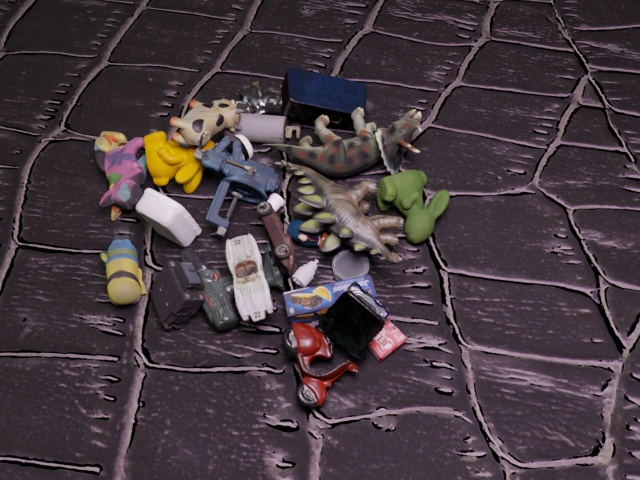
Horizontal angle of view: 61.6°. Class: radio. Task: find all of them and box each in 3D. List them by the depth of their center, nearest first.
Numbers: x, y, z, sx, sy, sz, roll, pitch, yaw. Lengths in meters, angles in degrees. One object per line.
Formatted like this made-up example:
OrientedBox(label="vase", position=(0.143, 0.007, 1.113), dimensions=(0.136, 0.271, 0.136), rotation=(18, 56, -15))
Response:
OrientedBox(label="radio", position=(0.012, -0.384, 1.475), dimensions=(0.230, 0.073, 0.131), rotation=(8, 59, -14))

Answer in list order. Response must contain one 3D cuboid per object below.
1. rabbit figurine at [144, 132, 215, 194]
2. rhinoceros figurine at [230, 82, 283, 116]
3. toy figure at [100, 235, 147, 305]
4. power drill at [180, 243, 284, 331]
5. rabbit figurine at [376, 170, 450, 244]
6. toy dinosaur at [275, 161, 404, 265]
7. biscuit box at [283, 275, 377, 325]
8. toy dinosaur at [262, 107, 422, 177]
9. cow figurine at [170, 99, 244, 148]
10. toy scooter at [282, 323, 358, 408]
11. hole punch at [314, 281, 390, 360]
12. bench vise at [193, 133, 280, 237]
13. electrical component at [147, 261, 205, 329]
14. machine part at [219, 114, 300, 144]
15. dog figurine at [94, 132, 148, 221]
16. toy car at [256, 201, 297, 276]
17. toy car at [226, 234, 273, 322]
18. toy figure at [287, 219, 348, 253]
OrientedBox(label="rabbit figurine", position=(-0.354, -0.208, 1.386), dimensions=(0.173, 0.121, 0.162), rotation=(-11, 68, 4))
OrientedBox(label="rhinoceros figurine", position=(-0.170, -0.383, 1.527), dimensions=(0.190, 0.073, 0.112), rotation=(0, 69, 1))
OrientedBox(label="toy figure", position=(-0.460, 0.068, 1.244), dimensions=(0.082, 0.089, 0.180), rotation=(-16, 61, 2))
OrientedBox(label="power drill", position=(-0.198, 0.080, 1.230), dimensions=(0.207, 0.086, 0.232), rotation=(-18, 60, -13))
OrientedBox(label="rabbit figurine", position=(0.229, -0.075, 1.305), dimensions=(0.159, 0.121, 0.170), rotation=(-17, 77, -15))
OrientedBox(label="toy dinosaur", position=(0.043, -0.078, 1.265), dimensions=(0.198, 0.104, 0.472), rotation=(-12, 39, -24))
OrientedBox(label="biscuit box", position=(0.023, 0.133, 1.195), dimensions=(0.203, 0.062, 0.059), rotation=(-13, 59, -5))
OrientedBox(label="toy dinosaur", position=(0.067, -0.227, 1.393), dimensions=(0.405, 0.131, 0.192), rotation=(-18, 58, -1))
OrientedBox(label="cow figurine", position=(-0.278, -0.302, 1.366), dimensions=(0.127, 0.085, 0.195), rotation=(23, 44, 8))
OrientedBox(label="toy scooter", position=(0.001, 0.248, 1.118), dimensions=(0.135, 0.075, 0.184), rotation=(-15, 62, -6))
OrientedBox(label="hole punch", position=(0.073, 0.161, 1.122), dimensions=(0.142, 0.115, 0.092), rotation=(40, 24, 2))
OrientedBox(label="bench vise", position=(-0.222, -0.127, 1.307), dimensions=(0.223, 0.129, 0.240), rotation=(25, 71, -18))
OrientedBox(label="electrical component", position=(-0.314, 0.113, 1.185), dimensions=(0.134, 0.058, 0.115), rotation=(-51, 59, 25))
OrientedBox(label="machine part", position=(-0.174, -0.305, 1.469), dimensions=(0.243, 0.079, 0.079), rotation=(5, 58, 7))
OrientedBox(label="dog figurine", position=(-0.523, -0.162, 1.383), dimensions=(0.192, 0.108, 0.219), rotation=(12, 62, 9))
OrientedBox(label="toy car", position=(-0.097, -0.005, 1.263), dimensions=(0.053, 0.089, 0.202), rotation=(-21, 53, -9))
OrientedBox(label="toy car", position=(-0.154, 0.080, 1.157), dimensions=(0.073, 0.056, 0.202), rotation=(-16, 63, -3))
OrientedBox(label="toy figure", position=(-0.002, -0.006, 1.286), dimensions=(0.155, 0.057, 0.064), rotation=(21, 57, 14))
